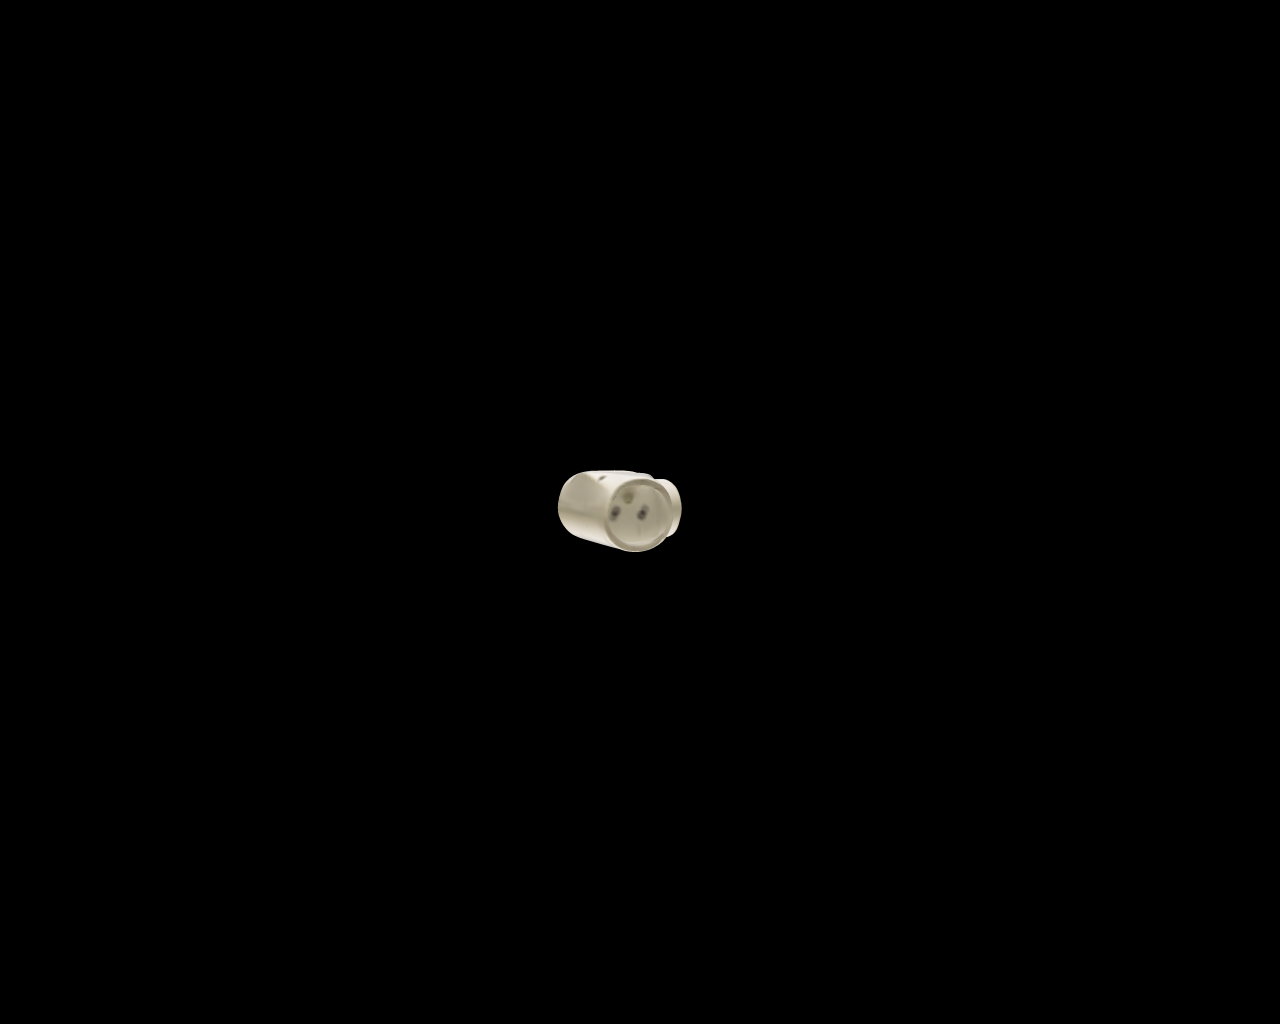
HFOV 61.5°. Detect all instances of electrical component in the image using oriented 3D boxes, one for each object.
[{"bbox_3d":[0.001,-0.003,0.650,0.079,0.043,0.077,-2,5,-24],"label":"electrical component"}]
